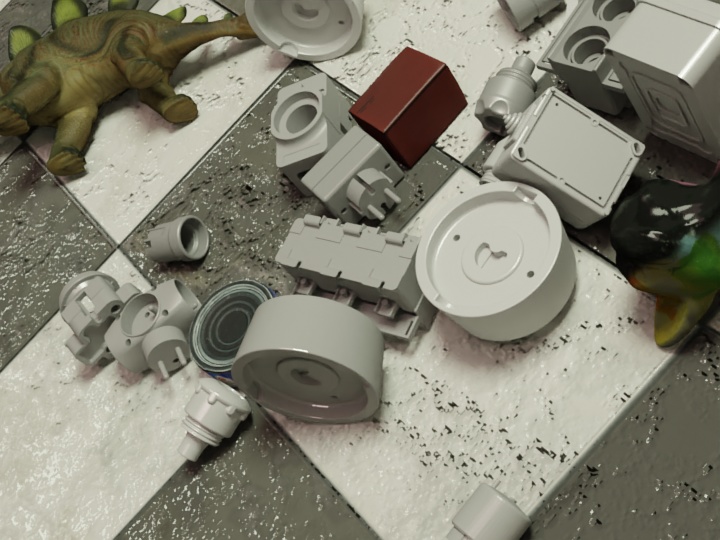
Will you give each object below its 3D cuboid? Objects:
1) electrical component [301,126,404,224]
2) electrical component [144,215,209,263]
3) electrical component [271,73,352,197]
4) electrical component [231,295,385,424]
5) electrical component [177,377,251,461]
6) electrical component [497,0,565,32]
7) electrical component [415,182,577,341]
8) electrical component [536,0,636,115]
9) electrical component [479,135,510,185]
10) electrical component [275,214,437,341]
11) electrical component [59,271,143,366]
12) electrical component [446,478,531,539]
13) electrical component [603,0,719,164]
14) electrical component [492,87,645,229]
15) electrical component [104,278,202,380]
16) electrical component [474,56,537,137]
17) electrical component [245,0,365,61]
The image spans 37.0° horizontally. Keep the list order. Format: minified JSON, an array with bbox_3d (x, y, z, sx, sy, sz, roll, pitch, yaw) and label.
[{"bbox_3d":[0.004,-0.066,0.874,0.065,0.047,0.077,-46,48,-1],"label":"electrical component"},{"bbox_3d":[-0.164,-0.026,0.959,0.046,0.040,0.040,-8,57,35],"label":"electrical component"},{"bbox_3d":[-0.041,-0.120,0.931,0.050,0.055,0.089,-17,53,22],"label":"electrical component"},{"bbox_3d":[-0.033,0.060,0.780,0.108,0.108,0.060,-7,52,29],"label":"electrical component"},{"bbox_3d":[-0.118,0.118,0.835,0.048,0.048,0.062,30,86,41],"label":"electrical component"},{"bbox_3d":[0.139,-0.235,0.895,0.047,0.055,0.055,-31,49,7],"label":"electrical component"},{"bbox_3d":[0.101,-0.001,0.763,0.108,0.060,0.108,-16,54,23],"label":"electrical component"},{"bbox_3d":[0.202,-0.184,0.816,0.079,0.063,0.121,27,77,40],"label":"electrical component"},{"bbox_3d":[0.111,-0.067,0.811,0.043,0.043,0.062,26,78,40],"label":"electrical component"},{"bbox_3d":[0.000,0.000,0.823,0.121,0.063,0.078,13,68,37],"label":"electrical component"},{"bbox_3d":[-0.230,0.037,0.947,0.078,0.058,0.057,-46,51,-2],"label":"electrical component"},{"bbox_3d":[0.074,0.171,0.682,0.078,0.040,0.040,-50,48,-6],"label":"electrical component"},{"bbox_3d":[0.227,-0.132,0.734,0.057,0.113,0.078,-52,48,-3],"label":"electrical component"},{"bbox_3d":[0.140,-0.081,0.766,0.096,0.061,0.061,32,77,-3],"label":"electrical component"},{"bbox_3d":[-0.166,0.058,0.902,0.077,0.044,0.079,-38,48,5],"label":"electrical component"},{"bbox_3d":[0.120,-0.140,0.852,0.043,0.043,0.062,12,67,37],"label":"electrical component"},{"bbox_3d":[-0.046,-0.252,0.989,0.108,0.108,0.060,-8,51,28],"label":"electrical component"}]
